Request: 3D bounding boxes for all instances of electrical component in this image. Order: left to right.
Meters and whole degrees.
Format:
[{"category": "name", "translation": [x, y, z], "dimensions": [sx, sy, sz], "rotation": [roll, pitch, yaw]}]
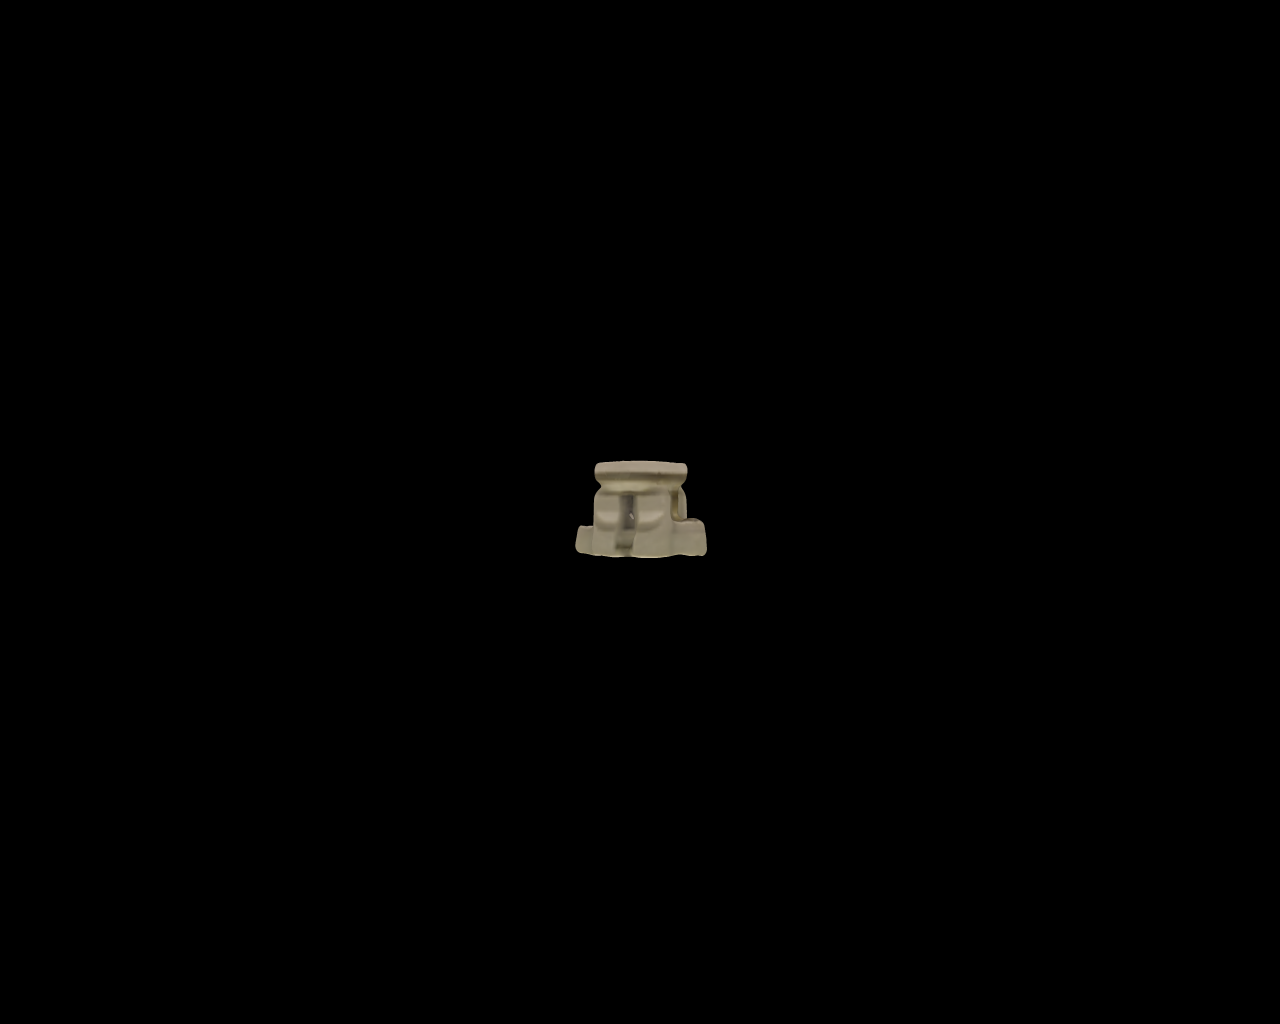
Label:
[{"category": "electrical component", "translation": [0.001, -0.003, 0.650], "dimensions": [0.078, 0.057, 0.058], "rotation": [0, 0, 21]}]
